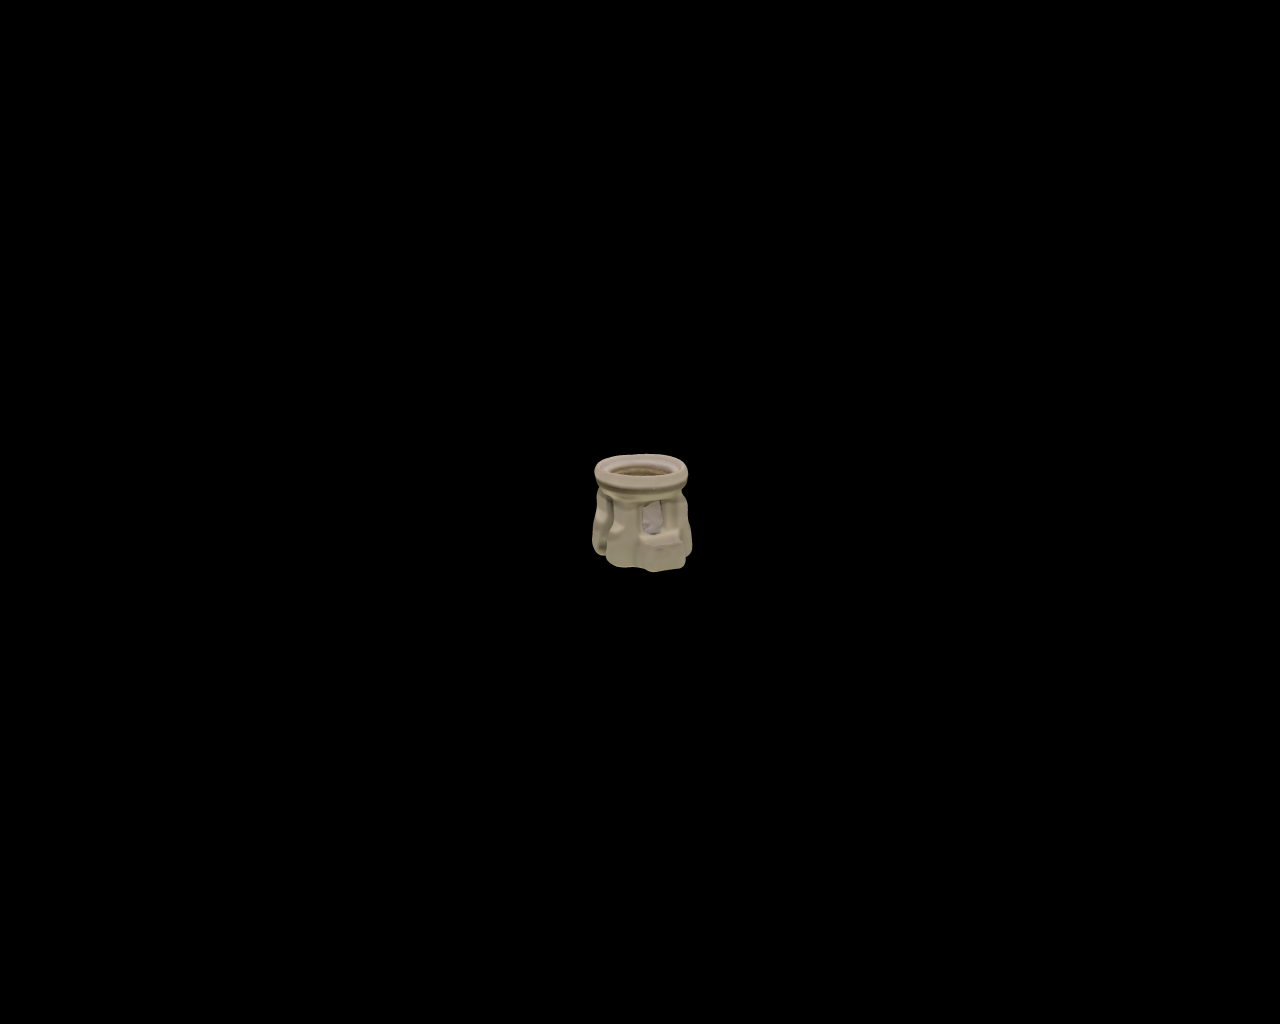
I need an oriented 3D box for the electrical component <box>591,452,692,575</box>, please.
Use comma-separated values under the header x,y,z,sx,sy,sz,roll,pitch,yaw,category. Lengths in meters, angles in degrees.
x,y,z,sx,sy,sz,roll,pitch,yaw,category
0.001,-0.003,0.650,0.058,0.056,0.078,-8,20,-22,electrical component
